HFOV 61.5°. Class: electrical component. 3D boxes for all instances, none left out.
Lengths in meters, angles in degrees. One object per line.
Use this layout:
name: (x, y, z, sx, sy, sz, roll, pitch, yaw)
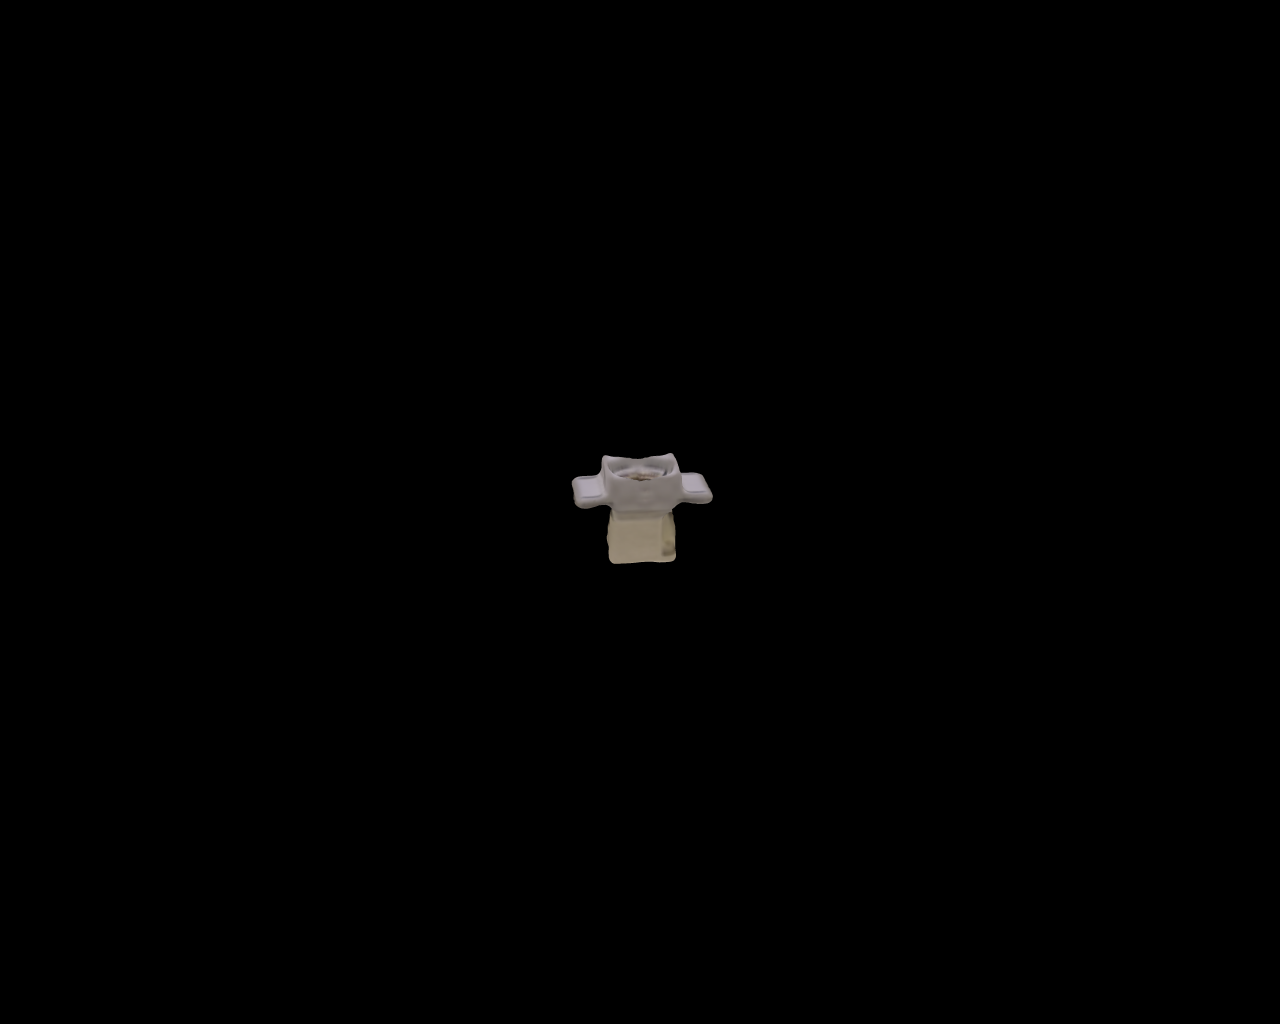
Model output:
electrical component: (0.001, -0.003, 0.650, 0.081, 0.063, 0.042, -2, 24, -5)
